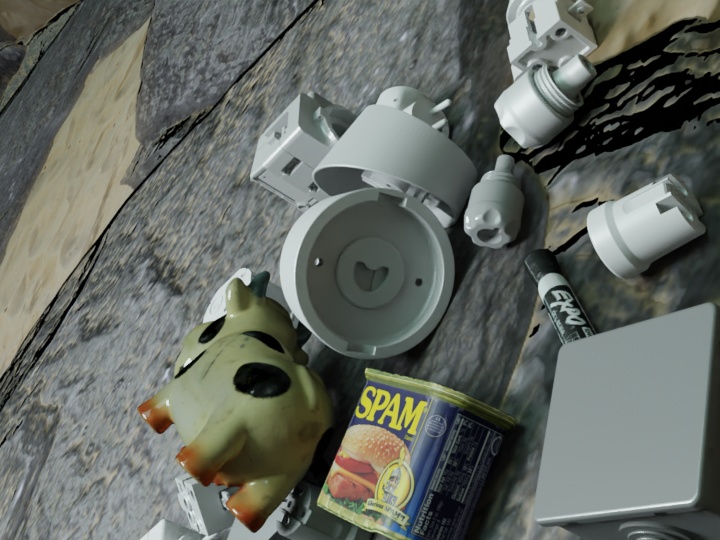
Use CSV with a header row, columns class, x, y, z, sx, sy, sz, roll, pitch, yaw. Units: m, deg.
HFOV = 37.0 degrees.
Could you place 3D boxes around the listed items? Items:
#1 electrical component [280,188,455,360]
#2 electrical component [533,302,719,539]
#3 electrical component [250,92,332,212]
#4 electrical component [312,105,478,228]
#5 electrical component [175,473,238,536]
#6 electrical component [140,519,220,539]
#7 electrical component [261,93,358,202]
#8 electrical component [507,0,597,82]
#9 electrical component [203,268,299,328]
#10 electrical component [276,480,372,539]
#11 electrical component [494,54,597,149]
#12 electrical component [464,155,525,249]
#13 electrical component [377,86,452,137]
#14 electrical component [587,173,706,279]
class,x,y,z,sx,sy,sz,roll,pitch,yaw
electrical component,0.000,0.000,0.698,0.108,0.108,0.060,-62,21,-5
electrical component,0.128,0.071,0.462,0.100,0.048,0.099,-24,43,50
electrical component,-0.048,-0.101,0.931,0.096,0.062,0.061,-34,36,41
electrical component,0.026,-0.064,0.723,0.064,0.099,0.099,-58,26,-11
electrical component,-0.090,0.151,0.736,0.066,0.055,0.048,-11,97,66
electrical component,-0.121,0.208,0.755,0.077,0.047,0.065,-44,31,29
electrical component,-0.024,-0.091,0.847,0.056,0.089,0.050,-41,31,32
electrical component,0.124,-0.161,0.713,0.066,0.048,0.055,-39,41,35
electrical component,-0.088,0.042,0.864,0.080,0.051,0.080,-41,32,33
electrical component,-0.022,0.150,0.643,0.040,0.046,0.040,-41,32,32
electrical component,0.118,-0.108,0.670,0.062,0.043,0.043,-41,32,31
electrical component,0.086,-0.045,0.671,0.035,0.035,0.061,-26,38,48
electrical component,0.039,-0.102,0.800,0.079,0.043,0.077,-27,41,46
electrical component,0.145,-0.023,0.542,0.046,0.040,0.040,-32,37,33
